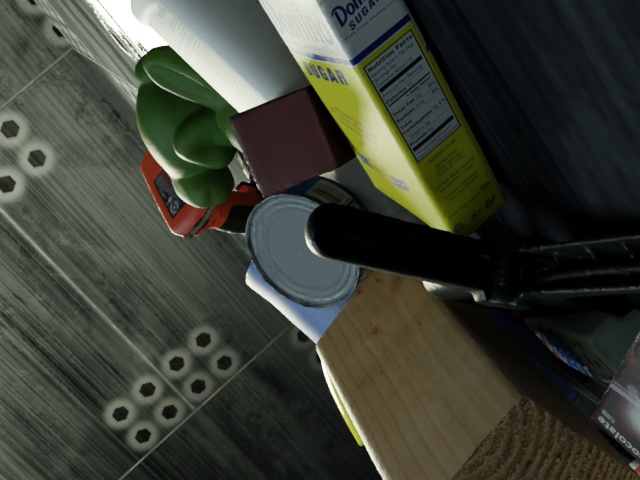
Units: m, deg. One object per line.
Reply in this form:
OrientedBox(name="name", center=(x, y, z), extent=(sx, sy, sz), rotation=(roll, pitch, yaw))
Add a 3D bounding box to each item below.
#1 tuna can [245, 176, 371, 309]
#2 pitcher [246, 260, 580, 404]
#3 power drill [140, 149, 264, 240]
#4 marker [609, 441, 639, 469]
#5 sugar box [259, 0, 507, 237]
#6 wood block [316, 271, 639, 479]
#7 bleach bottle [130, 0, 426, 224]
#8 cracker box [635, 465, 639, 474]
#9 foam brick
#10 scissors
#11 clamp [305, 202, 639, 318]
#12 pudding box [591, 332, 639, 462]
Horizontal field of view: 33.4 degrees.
OrientedBox(name="tuna can", center=(-0.005, 0.001, 0.707), extent=(0.086, 0.033, 0.086), rotation=(17, 126, 24))
OrientedBox(name="pitcher", center=(0.074, 0.064, 0.809), extent=(0.243, 0.149, 0.145), rotation=(44, 136, 12))
OrientedBox(name="power drill", center=(-0.084, -0.053, 1.065), extent=(0.187, 0.057, 0.184), rotation=(10, -142, -45))
OrientedBox(name="marker", center=(0.226, 0.167, 0.842), extent=(0.020, 0.020, 0.121), rotation=(50, 173, -15))
OrientedBox(name="sugar box", center=(0.028, -0.083, 0.563), extent=(0.176, 0.048, 0.093), rotation=(52, 173, -37))
OrientedBox(name="wood block", center=(0.078, 0.094, 0.614), extent=(0.090, 0.090, 0.206), rotation=(34, -171, -23))
OrientedBox(name="bleach bottle", center=(-0.021, -0.097, 0.733), extent=(0.251, 0.068, 0.103), rotation=(47, 169, -3))
OrientedBox(name="cracker box", center=(0.275, 0.250, 0.668), extent=(0.214, 0.072, 0.164), rotation=(48, -172, 1))
OrientedBox(name="foam brick", center=(-0.010, -0.064, 0.644), extent=(0.051, 0.053, 0.078), rotation=(68, -160, -7))
OrientedBox(name="scissors", center=(0.179, 0.106, 0.640), extent=(0.202, 0.016, 0.096), rotation=(36, 180, 1))
OrientedBox(name="clamp", center=(0.084, 0.014, 0.538), extent=(0.164, 0.036, 0.210), rotation=(7, 173, 8))
OrientedBox(name="pudding box", center=(0.180, 0.085, 0.458), extent=(0.114, 0.039, 0.090), rotation=(46, 151, 26))
